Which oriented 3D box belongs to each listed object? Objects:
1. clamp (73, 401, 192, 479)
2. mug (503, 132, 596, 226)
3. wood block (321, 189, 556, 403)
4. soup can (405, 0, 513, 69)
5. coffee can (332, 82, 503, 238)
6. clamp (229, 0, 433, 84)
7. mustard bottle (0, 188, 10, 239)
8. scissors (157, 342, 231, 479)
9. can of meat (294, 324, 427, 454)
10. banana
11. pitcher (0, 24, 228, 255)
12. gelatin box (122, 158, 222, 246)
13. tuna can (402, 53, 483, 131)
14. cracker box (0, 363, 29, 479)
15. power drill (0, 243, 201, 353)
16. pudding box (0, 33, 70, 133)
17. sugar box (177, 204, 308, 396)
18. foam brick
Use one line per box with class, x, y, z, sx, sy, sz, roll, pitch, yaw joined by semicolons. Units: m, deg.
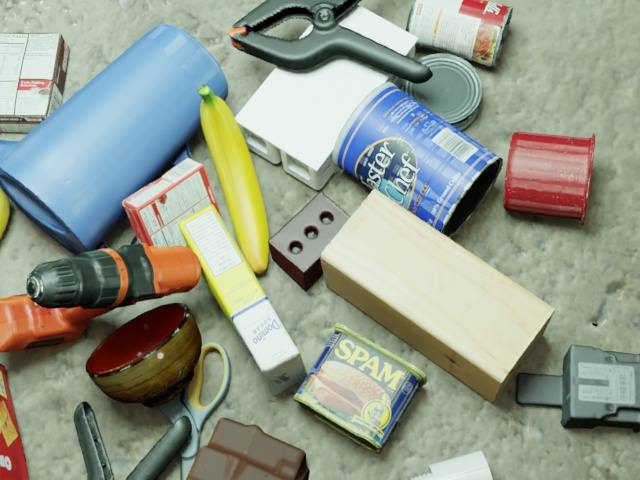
clamp;-0.181;0.235;0.999;0.120;0.039;0.171;-5;72;19
mug;0.232;-0.072;1.082;0.081;0.093;0.117;7;37;12
wood block;0.110;0.054;1.030;0.206;0.091;0.090;35;75;16
soup can;0.150;-0.231;1.156;0.102;0.068;0.068;17;70;11
coffee can;0.098;-0.079;1.078;0.140;0.103;0.102;37;74;16
clamp;0.013;-0.217;1.108;0.210;0.036;0.164;-14;68;0
mustard bottle;-0.373;-0.017;1.107;0.096;0.058;0.191;0;67;12
scissors;-0.143;0.190;1.031;0.096;0.016;0.201;12;69;10
can of meat;0.037;0.143;1.017;0.102;0.057;0.084;29;75;15
banana;-0.089;-0.064;1.090;0.037;0.069;0.198;-15;102;17
pitcher;-0.202;-0.100;1.103;0.145;0.149;0.242;31;69;31
gelatin box;-0.148;-0.029;1.079;0.089;0.073;0.030;-37;41;-25
tuna can;0.130;-0.155;1.144;0.086;0.034;0.086;-1;68;3
cracker box;-0.321;0.190;0.951;0.072;0.164;0.214;-23;62;0
power drill;-0.228;0.055;0.985;0.188;0.184;0.057;-21;79;38
pudding box;-0.332;-0.175;1.181;0.090;0.039;0.113;1;66;5
sugar box;-0.075;0.060;1.038;0.048;0.093;0.176;-27;68;-6
foam brick;-0.007;0.001;1.080;0.053;0.051;0.078;41;76;18
